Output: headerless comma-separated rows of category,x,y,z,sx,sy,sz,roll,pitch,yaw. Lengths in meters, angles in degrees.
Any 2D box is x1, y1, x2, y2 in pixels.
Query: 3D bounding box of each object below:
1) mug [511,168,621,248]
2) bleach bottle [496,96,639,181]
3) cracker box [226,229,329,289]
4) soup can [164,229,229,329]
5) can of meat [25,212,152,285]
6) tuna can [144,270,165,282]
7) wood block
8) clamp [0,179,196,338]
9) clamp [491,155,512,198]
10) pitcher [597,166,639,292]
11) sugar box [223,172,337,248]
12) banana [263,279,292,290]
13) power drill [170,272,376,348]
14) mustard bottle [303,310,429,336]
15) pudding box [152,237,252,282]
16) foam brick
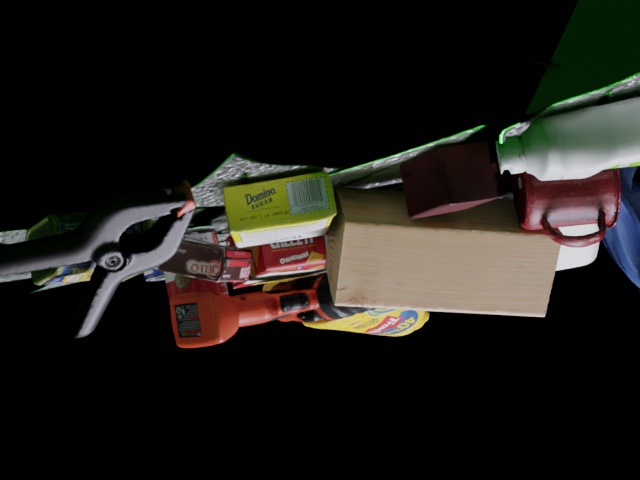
mug,0.222,-0.043,0.964,0.081,0.117,0.093,-6,148,1
bleach bottle,0.266,-0.087,0.839,0.251,0.068,0.102,-9,175,8
cracker box,-0.008,0.001,1.188,0.164,0.072,0.214,-8,175,-14
soup can,-0.140,0.044,1.198,0.068,0.102,0.068,-11,175,-1
can of meat,-0.201,0.006,0.925,0.083,0.057,0.102,-5,172,-30
tuna can,-0.178,0.028,1.326,0.086,0.034,0.086,-11,175,-1
wood block,0.115,0.011,1.030,0.206,0.091,0.090,3,-156,-7
clamp,-0.167,0.014,0.852,0.171,0.039,0.120,-25,142,7
clamp,0.214,-0.063,1.099,0.209,0.036,0.165,-4,166,-45
pitcher,0.406,-0.054,1.069,0.243,0.145,0.149,-22,174,-3
sugar box,-0.038,-0.025,0.978,0.093,0.048,0.176,-9,178,-4
banana,0.028,0.052,1.366,0.197,0.037,0.070,-9,174,-17
power drill,-0.047,0.070,1.115,0.187,0.057,0.185,-6,175,-36
mustard bottle,0.069,0.081,1.278,0.096,0.058,0.191,-30,153,33
pudding box,-0.134,0.017,1.078,0.113,0.039,0.090,12,180,15
foam brick,0.113,-0.053,0.945,0.051,0.053,0.078,-8,176,-23
